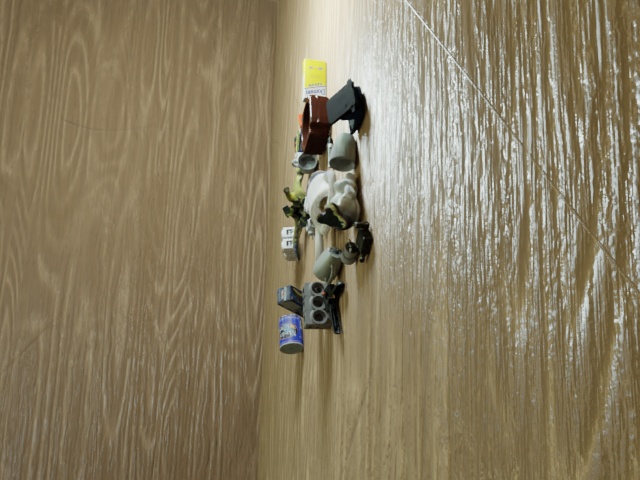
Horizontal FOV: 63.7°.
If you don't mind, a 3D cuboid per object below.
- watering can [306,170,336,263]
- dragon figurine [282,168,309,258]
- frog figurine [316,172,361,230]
[{"bbox_3d":[0.005,-0.088,1.748,0.229,0.104,0.340,-104,21,-58],"label":"watering can"},{"bbox_3d":[-0.089,-0.149,2.319,0.246,0.122,0.404,-66,-19,-71],"label":"dragon figurine"},{"bbox_3d":[0.077,-0.110,1.501,0.162,0.123,0.134,-52,-17,-31],"label":"frog figurine"}]
